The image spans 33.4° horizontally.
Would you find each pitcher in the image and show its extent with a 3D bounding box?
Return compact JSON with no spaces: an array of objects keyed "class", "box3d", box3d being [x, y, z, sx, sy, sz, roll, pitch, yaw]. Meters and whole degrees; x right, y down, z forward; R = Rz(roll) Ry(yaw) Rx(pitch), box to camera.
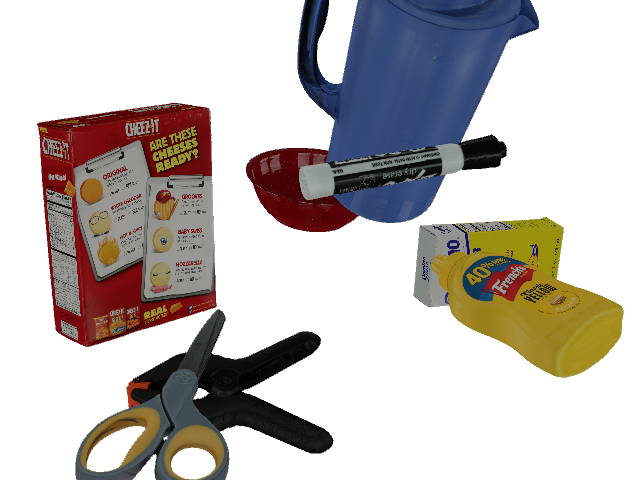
[{"class":"pitcher","box3d":[0.067,-0.134,0.927,0.144,0.243,0.149,-24,58,-32]}]

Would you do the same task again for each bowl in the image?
[{"class":"bowl","box3d":[-0.010,-0.054,1.253,0.162,0.055,0.162,6,27,-3]}]

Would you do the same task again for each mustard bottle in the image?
[{"class":"mustard bottle","box3d":[0.178,0.056,0.997,0.096,0.058,0.192,-27,37,-31]}]

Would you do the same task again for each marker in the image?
[{"class":"marker","box3d":[0.048,-0.042,0.601,0.121,0.020,0.020,-11,3,-14]}]

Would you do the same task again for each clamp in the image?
[{"class":"clamp","box3d":[-0.072,0.119,0.893,0.171,0.039,0.120,7,38,-2]}]

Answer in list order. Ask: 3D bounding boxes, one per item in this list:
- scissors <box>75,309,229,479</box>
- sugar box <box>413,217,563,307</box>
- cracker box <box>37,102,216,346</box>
[{"class":"scissors","box3d":[-0.074,0.102,0.674,0.096,0.016,0.201,16,30,21]},{"class":"sugar box","box3d":[0.202,0.026,1.279,0.176,0.093,0.048,-5,20,-23]},{"class":"cracker box","box3d":[-0.188,-0.020,1.062,0.163,0.214,0.072,-16,21,-42]}]
